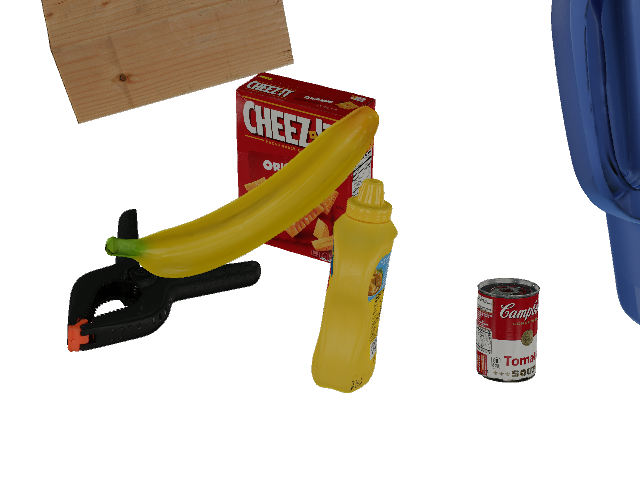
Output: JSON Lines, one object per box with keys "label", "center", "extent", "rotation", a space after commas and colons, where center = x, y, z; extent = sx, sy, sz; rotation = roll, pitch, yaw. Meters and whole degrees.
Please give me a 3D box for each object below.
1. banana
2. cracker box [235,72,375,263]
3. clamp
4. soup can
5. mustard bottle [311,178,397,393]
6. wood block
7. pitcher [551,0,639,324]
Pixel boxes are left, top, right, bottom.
{"label": "banana", "center": [-0.043, -0.023, 0.716], "extent": [0.198, 0.037, 0.069], "rotation": [-29, -20, 0]}
{"label": "cracker box", "center": [-0.021, -0.086, 1.334], "extent": [0.164, 0.214, 0.072], "rotation": [17, 36, 24]}
{"label": "clamp", "center": [-0.180, 0.039, 1.025], "extent": [0.165, 0.036, 0.209], "rotation": [26, 36, 24]}
{"label": "soup can", "center": [0.208, 0.100, 1.194], "extent": [0.068, 0.102, 0.068], "rotation": [-1, 14, 0]}
{"label": "mustard bottle", "center": [0.034, 0.036, 0.979], "extent": [0.058, 0.192, 0.096], "rotation": [13, 20, 12]}
{"label": "wood block", "center": [-0.139, -0.193, 0.979], "extent": [0.206, 0.090, 0.091], "rotation": [-16, -43, -5]}
{"label": "pitcher", "center": [0.204, -0.067, 0.586], "extent": [0.149, 0.243, 0.145], "rotation": [-7, 22, 10]}
